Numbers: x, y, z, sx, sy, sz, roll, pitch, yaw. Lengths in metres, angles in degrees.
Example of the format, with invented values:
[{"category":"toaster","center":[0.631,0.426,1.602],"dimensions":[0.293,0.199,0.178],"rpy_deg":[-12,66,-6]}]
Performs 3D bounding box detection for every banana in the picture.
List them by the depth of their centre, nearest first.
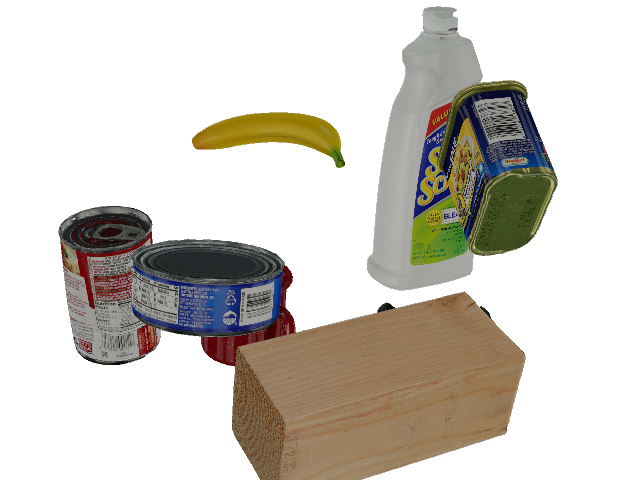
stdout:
[{"category":"banana","center":[-0.057,-0.129,1.301],"dimensions":[0.198,0.037,0.069],"rpy_deg":[7,39,17]}]

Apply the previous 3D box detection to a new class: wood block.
[{"category":"wood block","center":[0.043,0.120,0.836],"dimensions":[0.205,0.090,0.091],"rpy_deg":[-12,37,-25]}]

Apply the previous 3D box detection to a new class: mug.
[{"category":"mug","center":[-0.067,0.073,1.031],"dimensions":[0.117,0.081,0.093],"rpy_deg":[25,33,37]}]

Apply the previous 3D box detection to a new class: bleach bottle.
[{"category":"bleach bottle","center":[0.097,-0.085,0.978],"dimensions":[0.102,0.251,0.068],"rpy_deg":[-11,24,-26]}]

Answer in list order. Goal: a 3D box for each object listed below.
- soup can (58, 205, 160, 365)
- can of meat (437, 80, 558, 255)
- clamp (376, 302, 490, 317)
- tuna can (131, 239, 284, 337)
[{"category":"soup can","center":[-0.157,0.034,0.804],"dimensions":[0.068,0.102,0.068],"rpy_deg":[0,28,0]},{"category":"can of meat","center":[0.127,-0.050,0.774],"dimensions":[0.057,0.084,0.102],"rpy_deg":[-6,-34,-9]},{"category":"clamp","center":[0.133,0.115,1.072],"dimensions":[0.120,0.039,0.171],"rpy_deg":[-7,35,-9]},{"category":"tuna can","center":[-0.064,0.026,0.605],"dimensions":[0.086,0.034,0.086],"rpy_deg":[4,14,-1]}]
